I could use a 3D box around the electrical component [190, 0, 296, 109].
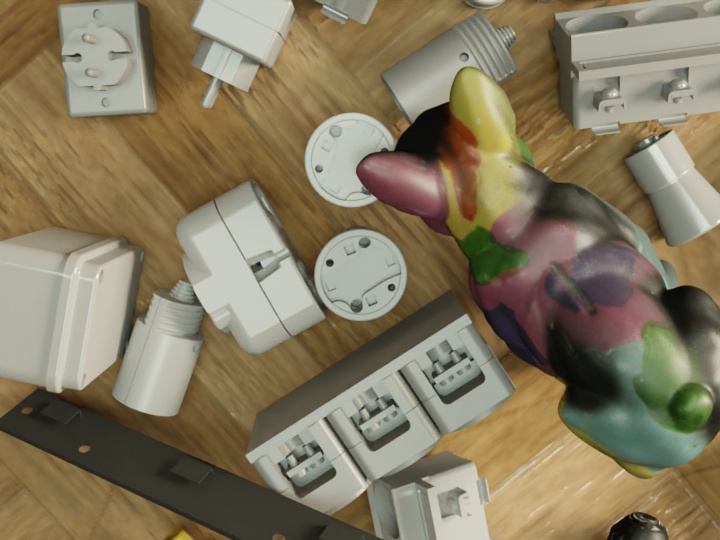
[{"bbox_3d":[-0.075,-0.130,0.632,0.047,0.065,0.076,25,97,-4],"label":"electrical component"}]

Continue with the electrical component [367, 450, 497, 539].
[{"bbox_3d":[0.050,0.181,0.678,0.063,0.079,0.121,-14,99,-21],"label":"electrical component"}]

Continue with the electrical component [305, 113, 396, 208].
[{"bbox_3d":[-0.005,-0.067,0.652,0.055,0.047,0.055,0,98,-1],"label":"electrical component"}]

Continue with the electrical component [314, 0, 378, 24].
[{"bbox_3d":[-0.036,-0.197,0.621,0.121,0.078,0.063,26,122,-5],"label":"electrical component"}]

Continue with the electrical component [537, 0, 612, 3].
[{"bbox_3d":[0.133,-0.210,0.604,0.056,0.108,0.108,-1,98,-4],"label":"electrical component"}]

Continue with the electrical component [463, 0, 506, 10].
[{"bbox_3d":[0.076,-0.173,0.631,0.035,0.061,0.035,0,98,-1],"label":"electrical component"}]

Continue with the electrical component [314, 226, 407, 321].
[{"bbox_3d":[0.000,0.000,0.661,0.055,0.047,0.055,0,98,-1],"label":"electrical component"}]

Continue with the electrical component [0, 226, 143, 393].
[{"bbox_3d":[-0.171,0.020,0.628,0.057,0.113,0.078,11,98,0],"label":"electrical component"}]

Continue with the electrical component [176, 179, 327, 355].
[{"bbox_3d":[-0.069,0.000,0.656,0.059,0.053,0.095,-29,97,3],"label":"electrical component"}]

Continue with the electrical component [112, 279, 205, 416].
[{"bbox_3d":[-0.120,0.045,0.667,0.043,0.043,0.081,20,97,-4],"label":"electrical component"}]

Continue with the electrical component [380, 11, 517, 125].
[{"bbox_3d":[0.057,-0.121,0.647,0.081,0.043,0.043,-32,97,3],"label":"electrical component"}]

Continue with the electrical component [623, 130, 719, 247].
[{"bbox_3d":[0.192,-0.053,0.661,0.044,0.044,0.065,-33,93,3],"label":"electrical component"}]

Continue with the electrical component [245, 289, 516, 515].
[{"bbox_3d":[0.013,0.084,0.652,0.150,0.089,0.061,-33,97,3],"label":"electrical component"}]

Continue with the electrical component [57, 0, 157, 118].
[{"bbox_3d":[-0.150,-0.123,0.626,0.047,0.076,0.065,-4,98,-1],"label":"electrical component"}]

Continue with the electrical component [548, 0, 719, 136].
[{"bbox_3d":[0.181,-0.123,0.638,0.121,0.078,0.063,-7,120,0],"label":"electrical component"}]
